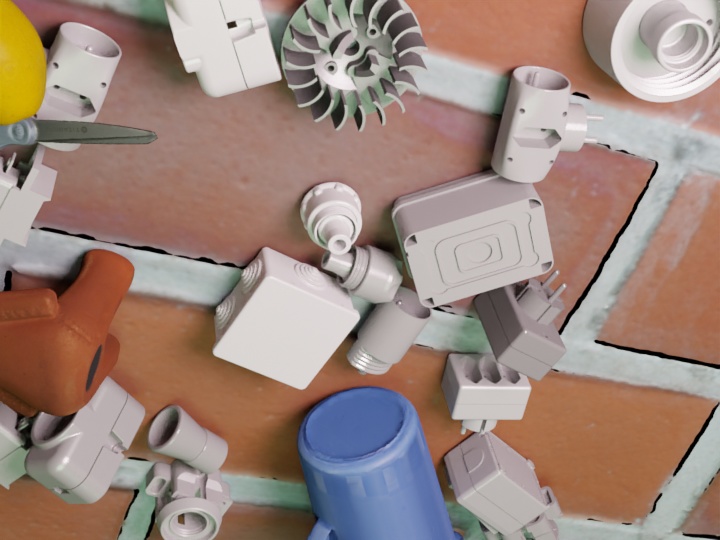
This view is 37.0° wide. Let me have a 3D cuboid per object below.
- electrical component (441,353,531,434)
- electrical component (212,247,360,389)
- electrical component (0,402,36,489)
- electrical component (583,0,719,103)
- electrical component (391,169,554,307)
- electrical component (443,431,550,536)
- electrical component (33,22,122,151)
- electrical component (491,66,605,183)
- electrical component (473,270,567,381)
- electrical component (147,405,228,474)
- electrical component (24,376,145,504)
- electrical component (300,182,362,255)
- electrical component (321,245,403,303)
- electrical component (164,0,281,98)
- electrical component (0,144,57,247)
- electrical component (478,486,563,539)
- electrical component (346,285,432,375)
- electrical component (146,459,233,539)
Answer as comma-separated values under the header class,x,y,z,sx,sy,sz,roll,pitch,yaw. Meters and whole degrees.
class,x,y,z,sx,sy,sz,roll,pitch,yaw
electrical component,0.108,0.119,0.965,0.066,0.047,0.076,2,125,-12
electrical component,-0.062,0.039,0.874,0.100,0.048,0.099,25,117,-25
electrical component,-0.300,0.143,0.907,0.081,0.042,0.063,-34,122,12
electrical component,0.221,-0.172,0.770,0.108,0.060,0.108,-5,126,-7
electrical component,0.088,-0.028,0.849,0.113,0.057,0.078,-17,126,1
electrical component,0.130,0.206,1.022,0.061,0.061,0.096,-40,123,17
electrical component,-0.213,-0.130,0.728,0.079,0.043,0.077,21,119,-23
electrical component,0.145,-0.108,0.812,0.079,0.043,0.077,2,124,-12
electrical component,0.143,0.033,0.887,0.047,0.083,0.075,26,117,-26
electrical component,-0.148,0.152,0.944,0.044,0.044,0.065,-38,128,16
electrical component,-0.228,0.135,0.881,0.054,0.095,0.059,-10,134,38
electrical component,-0.019,-0.035,0.821,0.048,0.062,0.048,-4,122,-7
electrical component,0.000,0.000,0.862,0.062,0.043,0.043,20,119,-21
electrical component,-0.094,-0.167,0.718,0.059,0.053,0.095,-15,126,0
electrical component,-0.259,-0.057,0.773,0.064,0.042,0.081,25,117,-23
electrical component,0.164,0.254,1.067,0.078,0.058,0.057,-24,123,7
electrical component,0.021,0.057,0.906,0.043,0.043,0.081,21,119,-24
electrical component,-0.155,0.213,0.976,0.078,0.057,0.058,24,118,-25
